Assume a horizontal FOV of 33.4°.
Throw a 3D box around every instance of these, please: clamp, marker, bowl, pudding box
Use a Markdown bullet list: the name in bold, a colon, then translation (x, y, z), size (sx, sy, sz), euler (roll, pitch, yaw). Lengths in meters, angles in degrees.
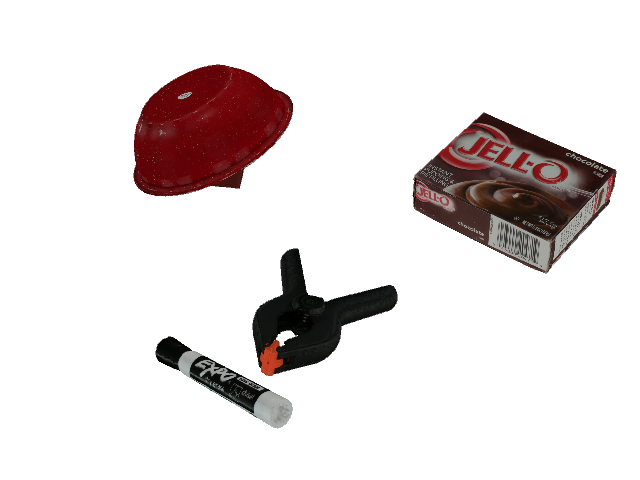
- **clamp**: translation (-0.018, 0.062, 0.979), size (0.120, 0.039, 0.171), euler (21, 31, 27)
- **marker**: translation (-0.065, 0.088, 0.680), size (0.020, 0.020, 0.121), euler (0, 15, -46)
- **bowl**: translation (-0.109, -0.110, 0.961), size (0.162, 0.055, 0.162), euler (-20, 33, 13)
- **pudding box**: translation (0.135, -0.036, 0.751), size (0.114, 0.039, 0.089), euler (30, 55, 26)

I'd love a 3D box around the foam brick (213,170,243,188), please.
- **foam brick**: translation (-0.121, -0.094, 1.164), size (0.078, 0.051, 0.053), euler (6, 30, -6)
